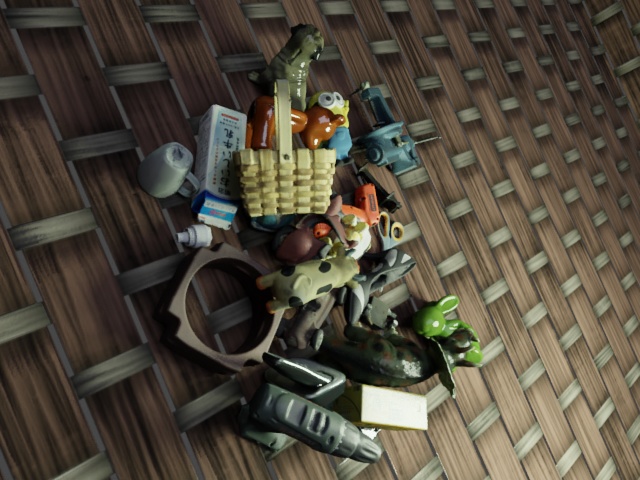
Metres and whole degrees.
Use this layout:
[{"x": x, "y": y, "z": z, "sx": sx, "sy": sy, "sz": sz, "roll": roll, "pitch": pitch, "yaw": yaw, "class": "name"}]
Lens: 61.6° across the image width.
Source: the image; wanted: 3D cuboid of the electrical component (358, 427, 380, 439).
[{"x": 0.076, "y": 0.370, "z": 1.082, "sx": 0.119, "sy": 0.048, "sz": 0.075, "roll": -17, "pitch": 84, "yaw": -40, "class": "electrical component"}]

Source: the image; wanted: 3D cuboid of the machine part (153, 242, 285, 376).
[{"x": -0.175, "y": 0.122, "z": 0.960, "sx": 0.201, "sy": 0.087, "sz": 0.201, "roll": 36, "pitch": 57, "yaw": -23, "class": "machine part"}]

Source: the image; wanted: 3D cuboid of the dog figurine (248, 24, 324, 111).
[{"x": -0.050, "y": -0.341, "z": 1.147, "sx": 0.121, "sy": 0.191, "sz": 0.172, "roll": -31, "pitch": 95, "yaw": -39, "class": "dog figurine"}]

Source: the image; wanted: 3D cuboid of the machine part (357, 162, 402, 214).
[{"x": 0.141, "y": -0.122, "z": 1.292, "sx": 0.039, "sy": 0.084, "sz": 0.139, "roll": -39, "pitch": 90, "yaw": -7, "class": "machine part"}]

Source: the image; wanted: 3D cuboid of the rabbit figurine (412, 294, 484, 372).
[{"x": 0.289, "y": 0.202, "z": 1.249, "sx": 0.170, "sy": 0.121, "sz": 0.159, "roll": 37, "pitch": 50, "yaw": -24, "class": "rabbit figurine"}]

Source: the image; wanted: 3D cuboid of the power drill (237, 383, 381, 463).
[{"x": -0.037, "y": 0.323, "z": 0.915, "sx": 0.232, "sy": 0.207, "sz": 0.086, "roll": 34, "pitch": 64, "yaw": -20, "class": "power drill"}]

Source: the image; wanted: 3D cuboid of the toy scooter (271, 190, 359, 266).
[{"x": -0.002, "y": -0.003, "z": 1.074, "sx": 0.135, "sy": 0.184, "sz": 0.075, "roll": 44, "pitch": 5, "yaw": 16, "class": "toy scooter"}]

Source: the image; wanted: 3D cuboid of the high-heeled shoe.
[{"x": 0.134, "y": 0.104, "z": 1.161, "sx": 0.145, "sy": 0.086, "sz": 0.249, "roll": 14, "pitch": 43, "yaw": 1, "class": "high-heeled shoe"}]

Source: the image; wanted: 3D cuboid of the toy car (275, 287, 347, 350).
[{"x": -0.012, "y": 0.135, "z": 1.051, "sx": 0.202, "sy": 0.089, "sz": 0.053, "roll": -52, "pitch": 150, "yaw": -49, "class": "toy car"}]

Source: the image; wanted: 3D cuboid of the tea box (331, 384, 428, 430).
[{"x": 0.114, "y": 0.325, "z": 1.032, "sx": 0.169, "sy": 0.098, "sz": 0.068, "roll": 17, "pitch": 63, "yaw": -30, "class": "tea box"}]

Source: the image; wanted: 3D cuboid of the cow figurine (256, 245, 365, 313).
[{"x": -0.006, "y": 0.067, "z": 0.982, "sx": 0.195, "sy": 0.127, "sz": 0.085, "roll": -14, "pitch": 87, "yaw": -52, "class": "cow figurine"}]

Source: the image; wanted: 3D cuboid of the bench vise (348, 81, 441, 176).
[{"x": 0.165, "y": -0.279, "z": 1.332, "sx": 0.223, "sy": 0.129, "sz": 0.240, "roll": -25, "pitch": 94, "yaw": -42, "class": "bench vise"}]

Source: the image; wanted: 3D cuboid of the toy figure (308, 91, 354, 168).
[{"x": 0.022, "y": -0.255, "z": 1.242, "sx": 0.082, "sy": 0.089, "sz": 0.180, "roll": -15, "pitch": 92, "yaw": -56, "class": "toy figure"}]

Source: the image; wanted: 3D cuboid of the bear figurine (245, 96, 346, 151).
[{"x": -0.054, "y": -0.224, "z": 1.118, "sx": 0.196, "sy": 0.120, "sz": 0.132, "roll": 11, "pitch": 89, "yaw": -27, "class": "bear figurine"}]

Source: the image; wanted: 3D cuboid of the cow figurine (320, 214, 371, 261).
[{"x": 0.040, "y": 0.032, "z": 1.143, "sx": 0.167, "sy": 0.068, "sz": 0.098, "roll": -43, "pitch": 139, "yaw": -18, "class": "cow figurine"}]

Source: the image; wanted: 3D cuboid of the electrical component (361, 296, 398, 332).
[{"x": 0.129, "y": 0.168, "z": 1.192, "sx": 0.102, "sy": 0.045, "sz": 0.078, "roll": 39, "pitch": 57, "yaw": -19, "class": "electrical component"}]

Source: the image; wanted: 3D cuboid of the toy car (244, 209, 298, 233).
[{"x": -0.088, "y": -0.100, "z": 1.092, "sx": 0.109, "sy": 0.103, "sz": 0.161, "roll": 7, "pitch": 72, "yaw": -36, "class": "toy car"}]

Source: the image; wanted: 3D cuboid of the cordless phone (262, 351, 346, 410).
[{"x": -0.058, "y": 0.234, "z": 0.953, "sx": 0.184, "sy": 0.147, "sz": 0.088, "roll": 40, "pitch": 70, "yaw": -39, "class": "cordless phone"}]

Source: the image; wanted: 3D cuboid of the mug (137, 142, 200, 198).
[{"x": -0.264, "y": -0.121, "z": 0.965, "sx": 0.109, "sy": 0.107, "sz": 0.081, "roll": 42, "pitch": 56, "yaw": -14, "class": "mug"}]

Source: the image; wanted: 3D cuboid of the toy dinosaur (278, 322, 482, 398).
[{"x": 0.131, "y": 0.236, "z": 1.055, "sx": 0.405, "sy": 0.192, "sz": 0.131, "roll": 5, "pitch": 89, "yaw": -26, "class": "toy dinosaur"}]
